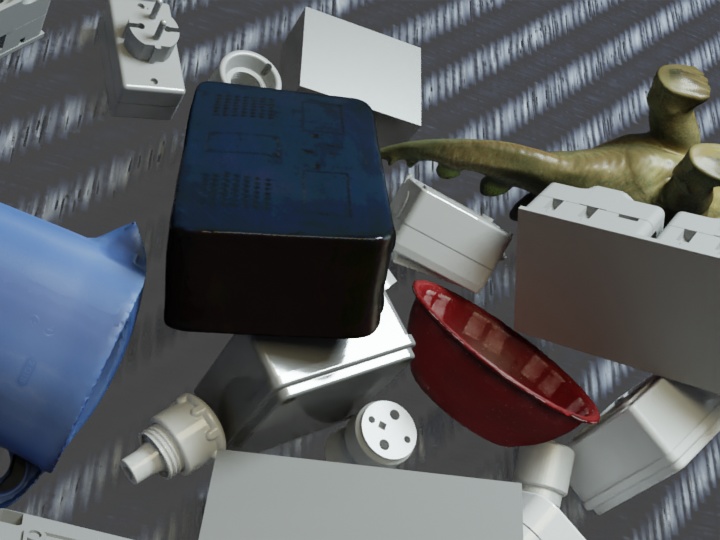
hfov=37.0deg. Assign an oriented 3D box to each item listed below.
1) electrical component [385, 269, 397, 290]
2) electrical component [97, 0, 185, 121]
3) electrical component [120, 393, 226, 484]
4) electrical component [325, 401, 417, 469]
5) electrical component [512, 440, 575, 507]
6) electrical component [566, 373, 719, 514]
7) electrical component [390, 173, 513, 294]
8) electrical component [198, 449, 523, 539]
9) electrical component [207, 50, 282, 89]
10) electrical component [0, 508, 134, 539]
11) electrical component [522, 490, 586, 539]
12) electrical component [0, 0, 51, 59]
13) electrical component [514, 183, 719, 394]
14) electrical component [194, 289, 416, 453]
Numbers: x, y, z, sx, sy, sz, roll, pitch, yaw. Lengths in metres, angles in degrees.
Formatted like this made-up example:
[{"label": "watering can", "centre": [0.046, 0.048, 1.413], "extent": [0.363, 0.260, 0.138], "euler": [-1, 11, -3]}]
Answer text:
[{"label": "electrical component", "centre": [0.000, 0.000, 0.798], "extent": [0.040, 0.040, 0.046], "euler": [-36, 88, -39]}, {"label": "electrical component", "centre": [-0.155, -0.165, 0.786], "extent": [0.047, 0.075, 0.083], "euler": [0, 63, -29]}, {"label": "electrical component", "centre": [-0.118, 0.109, 0.666], "extent": [0.062, 0.048, 0.048], "euler": [-31, 80, -31]}, {"label": "electrical component", "centre": [0.007, 0.116, 0.722], "extent": [0.045, 0.055, 0.045], "euler": [14, 57, -22]}, {"label": "electrical component", "centre": [0.130, 0.157, 0.777], "extent": [0.040, 0.040, 0.078], "euler": [21, 71, -17]}, {"label": "electrical component", "centre": [0.215, 0.118, 0.803], "extent": [0.109, 0.108, 0.056], "euler": [-30, 77, -38]}, {"label": "electrical component", "centre": [0.067, -0.022, 0.825], "extent": [0.096, 0.061, 0.061], "euler": [27, 9, -16]}, {"label": "electrical component", "centre": [-0.001, 0.177, 0.637], "extent": [0.186, 0.060, 0.105], "euler": [7, 46, 0]}, {"label": "electrical component", "centre": [-0.091, -0.134, 0.821], "extent": [0.055, 0.047, 0.055], "euler": [14, 57, -22]}, {"label": "electrical component", "centre": [-0.150, 0.185, 0.560], "extent": [0.109, 0.056, 0.108], "euler": [19, 13, -18]}, {"label": "electrical component", "centre": [0.124, 0.204, 0.725], "extent": [0.059, 0.054, 0.095], "euler": [-44, 99, -18]}, {"label": "electrical component", "centre": [-0.311, -0.175, 0.715], "extent": [0.105, 0.060, 0.186], "euler": [46, 51, 2]}, {"label": "electrical component", "centre": [0.209, 0.011, 0.766], "extent": [0.186, 0.105, 0.060], "euler": [17, 36, 29]}, {"label": "electrical component", "centre": [-0.037, 0.066, 0.694], "extent": [0.109, 0.108, 0.056], "euler": [-15, 68, -34]}]
